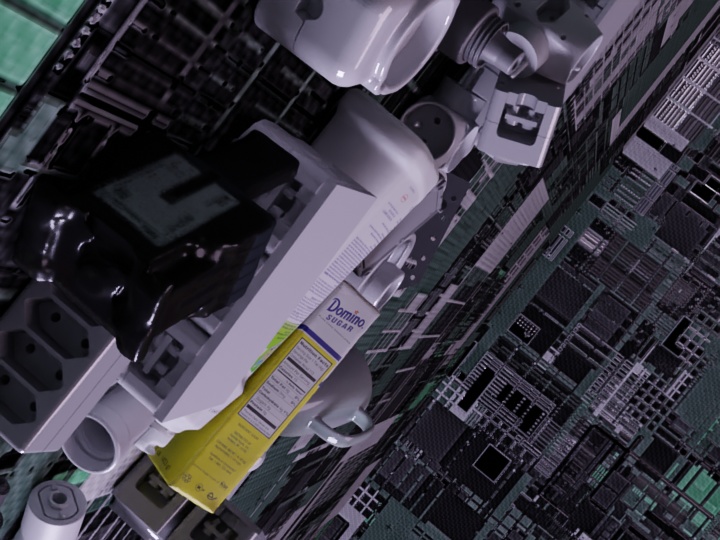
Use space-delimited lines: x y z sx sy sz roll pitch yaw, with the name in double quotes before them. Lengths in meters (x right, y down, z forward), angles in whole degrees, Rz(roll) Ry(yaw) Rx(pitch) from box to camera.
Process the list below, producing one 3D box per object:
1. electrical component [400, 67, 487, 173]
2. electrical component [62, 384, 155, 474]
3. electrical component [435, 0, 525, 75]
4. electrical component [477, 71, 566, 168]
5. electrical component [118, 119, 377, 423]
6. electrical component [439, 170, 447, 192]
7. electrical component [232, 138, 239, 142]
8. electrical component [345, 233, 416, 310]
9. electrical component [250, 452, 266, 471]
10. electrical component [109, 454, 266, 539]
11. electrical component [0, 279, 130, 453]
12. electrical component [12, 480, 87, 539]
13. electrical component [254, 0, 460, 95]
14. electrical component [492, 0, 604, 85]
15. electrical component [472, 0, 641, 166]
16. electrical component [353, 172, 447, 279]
"electrical component" 0.068 -0.116 0.794 0.079 0.044 0.077 -58 169 14
"electrical component" -0.144 0.090 0.622 0.040 0.040 0.046 -57 173 28
"electrical component" 0.074 -0.147 0.674 0.048 0.062 0.048 -49 168 -13
"electrical component" 0.120 -0.115 0.798 0.089 0.050 0.055 -64 170 -60
"electrical component" -0.068 -0.001 0.575 0.150 0.062 0.089 -53 169 8
"electrical component" 0.044 -0.074 0.849 0.040 0.040 0.046 -53 163 8
"electrical component" -0.074 -0.036 0.512 0.061 0.035 0.035 -52 169 -11
"electrical component" 0.000 0.000 0.851 0.108 0.060 0.108 -49 168 -13
"electrical component" -0.107 0.159 0.988 0.040 0.040 0.046 -46 161 -25
"electrical component" -0.134 0.210 0.870 0.060 0.105 0.186 -48 168 -17
"electrical component" -0.129 0.036 0.491 0.083 0.047 0.075 -51 169 -1
"electrical component" -0.191 0.160 0.658 0.044 0.044 0.065 -36 156 -54
"electrical component" 0.005 -0.120 0.493 0.053 0.059 0.095 -58 167 28
"electrical component" 0.122 -0.164 0.773 0.079 0.077 0.043 -44 167 -32
"electrical component" 0.155 -0.181 0.891 0.186 0.060 0.105 -54 168 13
"electrical component" 0.005 -0.044 0.750 0.096 0.061 0.061 -40 166 -10
